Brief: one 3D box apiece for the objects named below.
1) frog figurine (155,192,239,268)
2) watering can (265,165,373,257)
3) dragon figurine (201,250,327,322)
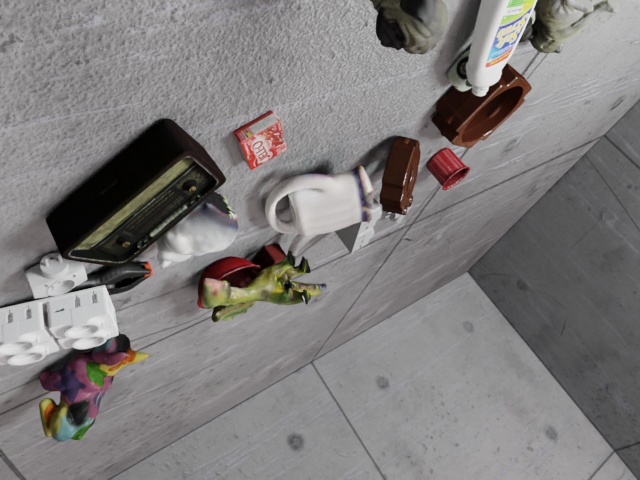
[{"bbox_3d":[-0.218,-0.004,0.866,0.158,0.123,0.138,-53,175,13],"label":"frog figurine"},{"bbox_3d":[0.003,-0.055,1.092,0.224,0.106,0.341,-13,158,-2],"label":"watering can"},{"bbox_3d":[-0.139,0.130,1.199,0.242,0.124,0.406,-21,161,12],"label":"dragon figurine"}]
